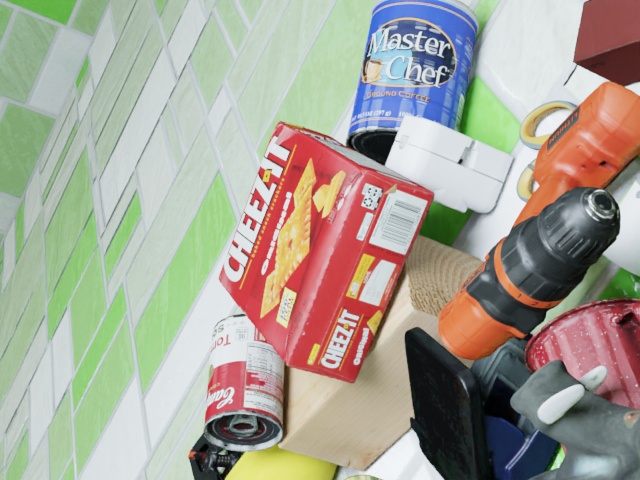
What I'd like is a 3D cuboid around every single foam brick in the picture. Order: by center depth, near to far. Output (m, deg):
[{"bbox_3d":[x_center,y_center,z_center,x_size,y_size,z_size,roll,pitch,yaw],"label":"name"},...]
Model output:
[{"bbox_3d":[0.230,-0.150,0.769,0.078,0.053,0.051,-8,66,62],"label":"foam brick"}]

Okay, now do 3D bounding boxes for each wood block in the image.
[{"bbox_3d":[0.052,0.098,0.906,0.206,0.090,0.090,-51,30,37],"label":"wood block"}]

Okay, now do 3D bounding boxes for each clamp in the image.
[{"bbox_3d":[-0.104,0.236,1.180,0.172,0.039,0.120,9,79,65],"label":"clamp"}]

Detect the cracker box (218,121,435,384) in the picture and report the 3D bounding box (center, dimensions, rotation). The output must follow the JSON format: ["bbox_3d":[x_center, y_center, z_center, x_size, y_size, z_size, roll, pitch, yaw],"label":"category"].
[{"bbox_3d":[-0.006,0.001,0.896,0.164,0.072,0.214,-68,25,8],"label":"cracker box"}]

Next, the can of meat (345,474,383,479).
[{"bbox_3d":[0.027,0.256,0.886,0.102,0.057,0.084,-48,30,38],"label":"can of meat"}]

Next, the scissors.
[{"bbox_3d":[0.207,-0.065,0.797,0.202,0.016,0.096,21,92,65],"label":"scissors"}]

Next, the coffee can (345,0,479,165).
[{"bbox_3d":[0.086,-0.145,0.994,0.103,0.102,0.140,-16,58,60],"label":"coffee can"}]

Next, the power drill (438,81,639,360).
[{"bbox_3d":[0.159,-0.021,0.700,0.187,0.057,0.185,-51,-1,-35],"label":"power drill"}]

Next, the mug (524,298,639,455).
[{"bbox_3d":[0.183,0.087,0.645,0.117,0.093,0.081,106,160,-48],"label":"mug"}]

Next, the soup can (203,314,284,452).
[{"bbox_3d":[-0.064,0.124,0.934,0.069,0.068,0.102,-45,33,43],"label":"soup can"}]
